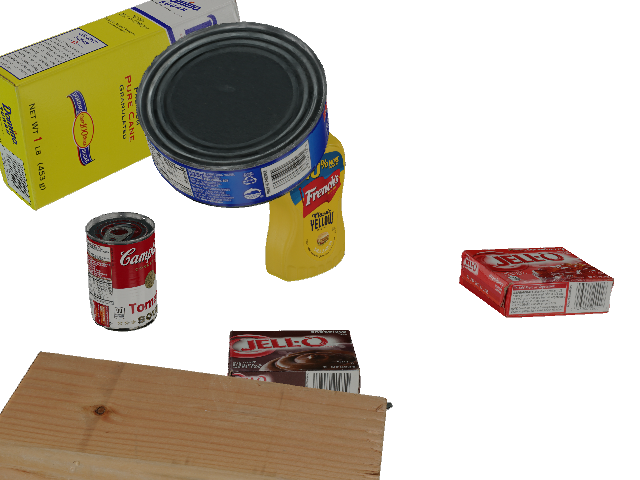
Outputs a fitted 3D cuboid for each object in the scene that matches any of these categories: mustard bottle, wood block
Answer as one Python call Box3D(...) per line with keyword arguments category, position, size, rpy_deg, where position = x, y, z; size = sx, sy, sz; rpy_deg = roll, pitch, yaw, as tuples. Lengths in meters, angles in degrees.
Box3D(category="mustard bottle", position=(-0.015, -0.059, 1.122), size=(0.096, 0.192, 0.058), rpy_deg=(-20, 31, -39))
Box3D(category="wood block", position=(-0.071, 0.134, 0.602), size=(0.206, 0.090, 0.090), rpy_deg=(7, 29, 4))

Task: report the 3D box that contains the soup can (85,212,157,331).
Box3D(category="soup can", position=(-0.198, 0.032, 1.069), size=(0.068, 0.102, 0.068), rpy_deg=(2, 26, -1))

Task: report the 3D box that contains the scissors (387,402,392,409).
Box3D(category="scissors", position=(-0.007, 0.205, 1.190), size=(0.201, 0.016, 0.096), rpy_deg=(3, 23, -11))

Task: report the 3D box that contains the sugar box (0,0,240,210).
Box3D(category="sugar box", position=(-0.129, -0.098, 0.699), size=(0.175, 0.093, 0.048), rpy_deg=(-30, 49, -33))

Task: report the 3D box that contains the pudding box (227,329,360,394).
Box3D(category="pudding box", position=(-0.025, 0.110, 0.937), size=(0.113, 0.039, 0.090), rpy_deg=(2, 18, -5))

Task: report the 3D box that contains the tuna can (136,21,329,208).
Box3D(category="tuna can", position=(-0.039, -0.057, 0.487), size=(0.086, 0.086, 0.034), rpy_deg=(0, -33, 5))

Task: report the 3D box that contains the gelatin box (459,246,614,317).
Box3D(category="gelatin box", position=(0.158, 0.029, 0.786), size=(0.089, 0.030, 0.073), rpy_deg=(-1, 18, -19))
